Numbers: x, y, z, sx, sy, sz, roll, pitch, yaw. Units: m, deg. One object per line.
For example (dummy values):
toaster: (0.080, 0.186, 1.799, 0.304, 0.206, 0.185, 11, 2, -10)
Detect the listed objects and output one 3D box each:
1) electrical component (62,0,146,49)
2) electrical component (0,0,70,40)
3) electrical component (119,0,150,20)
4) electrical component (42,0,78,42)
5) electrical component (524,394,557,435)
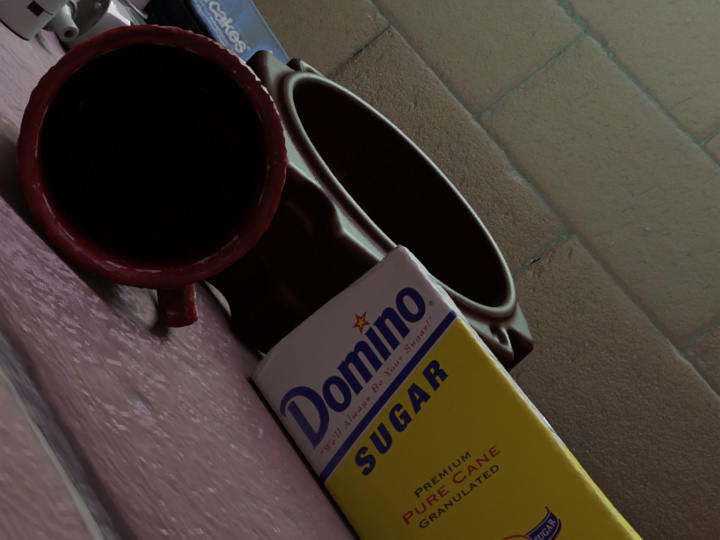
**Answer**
electrical component: (-0.147, -0.130, 0.688, 0.077, 0.044, 0.079, 46, 7, -44)
electrical component: (-0.182, -0.162, 0.585, 0.055, 0.047, 0.055, 50, 5, -6)
electrical component: (-0.174, -0.188, 0.778, 0.048, 0.062, 0.048, 50, 5, -6)
electrical component: (-0.182, -0.157, 0.630, 0.061, 0.035, 0.035, 55, 6, 27)
electrical component: (0.104, 0.129, 0.830, 0.043, 0.077, 0.079, 54, 6, 37)
